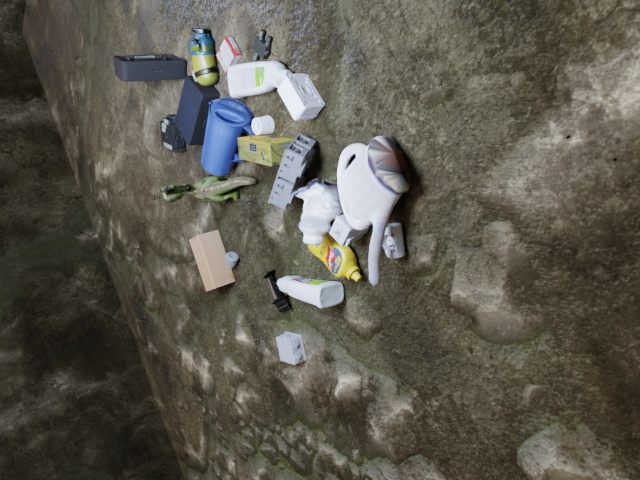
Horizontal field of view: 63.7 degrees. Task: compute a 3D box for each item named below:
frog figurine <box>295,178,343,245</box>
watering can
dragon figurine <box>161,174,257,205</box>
[{"bbox_3d":[0.004,-0.068,1.347,0.136,0.123,0.161,-18,78,34],"label":"frog figurine"},{"bbox_3d":[0.127,-0.090,1.188,0.220,0.104,0.354,-48,50,48],"label":"watering can"},{"bbox_3d":[-0.409,-0.170,1.739,0.408,0.244,0.122,-7,94,54],"label":"dragon figurine"}]
